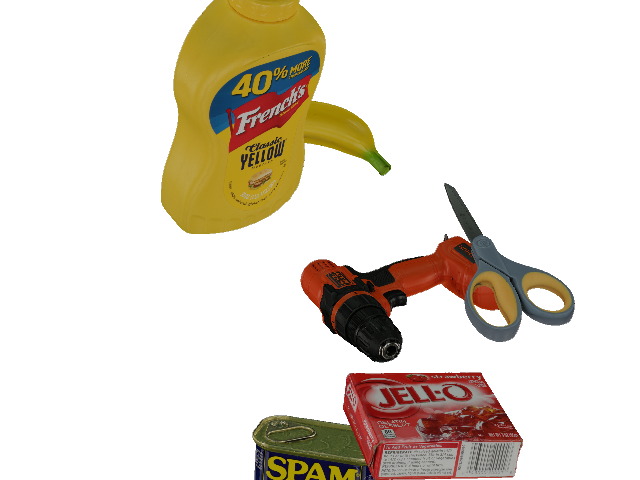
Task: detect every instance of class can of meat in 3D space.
[{"bbox_3d":[-0.002,0.187,0.810,0.102,0.084,0.057,7,14,11],"label":"can of meat"}]

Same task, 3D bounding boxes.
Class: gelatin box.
[{"bbox_3d":[0.064,0.107,0.630,0.089,0.030,0.073,2,24,-13],"label":"gelatin box"}]

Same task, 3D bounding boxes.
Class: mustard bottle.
[{"bbox_3d":[-0.043,-0.092,0.643,0.096,0.192,0.058,-22,55,-30],"label":"mustard bottle"}]

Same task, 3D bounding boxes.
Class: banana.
[{"bbox_3d":[-0.035,-0.093,0.925,0.197,0.069,0.037,0,-42,-18],"label":"banana"}]

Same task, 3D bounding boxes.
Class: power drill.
[{"bbox_3d":[0.092,0.056,1.096,0.187,0.057,0.185,-11,27,-21],"label":"power drill"}]

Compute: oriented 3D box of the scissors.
[{"bbox_3d":[0.157,0.012,0.901,0.096,0.016,0.201,3,39,1],"label":"scissors"}]
